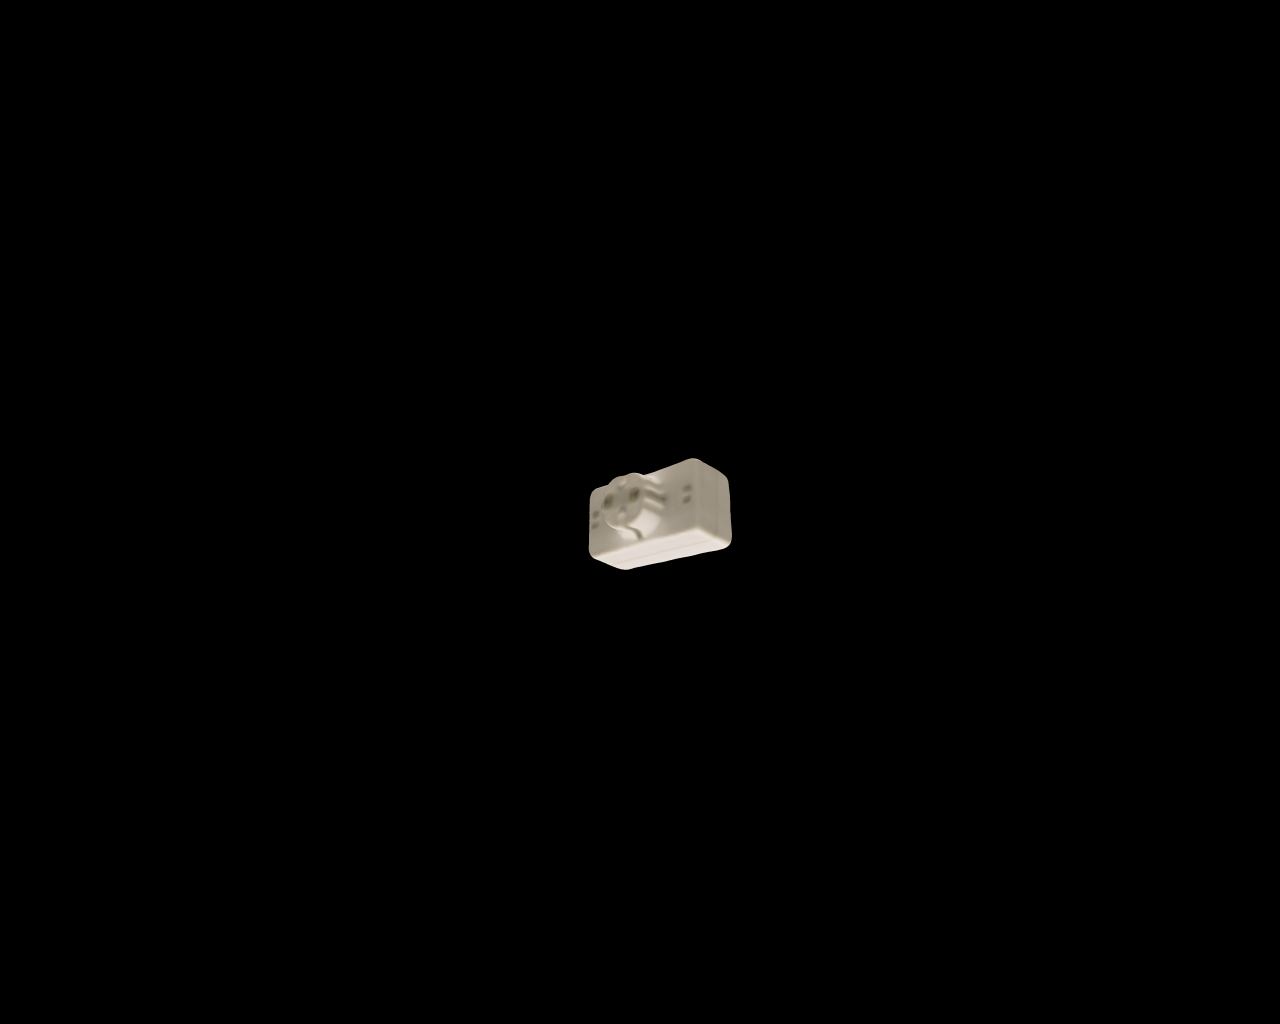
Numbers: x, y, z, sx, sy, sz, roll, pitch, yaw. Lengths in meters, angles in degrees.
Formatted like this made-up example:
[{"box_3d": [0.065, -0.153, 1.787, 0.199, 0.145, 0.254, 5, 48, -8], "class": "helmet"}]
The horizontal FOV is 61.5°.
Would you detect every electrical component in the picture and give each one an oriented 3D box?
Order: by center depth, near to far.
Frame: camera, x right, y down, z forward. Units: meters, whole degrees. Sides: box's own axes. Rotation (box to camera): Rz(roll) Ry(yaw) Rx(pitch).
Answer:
[{"box_3d": [0.001, -0.003, 0.650, 0.083, 0.047, 0.075, -16, -27, 34], "class": "electrical component"}]
